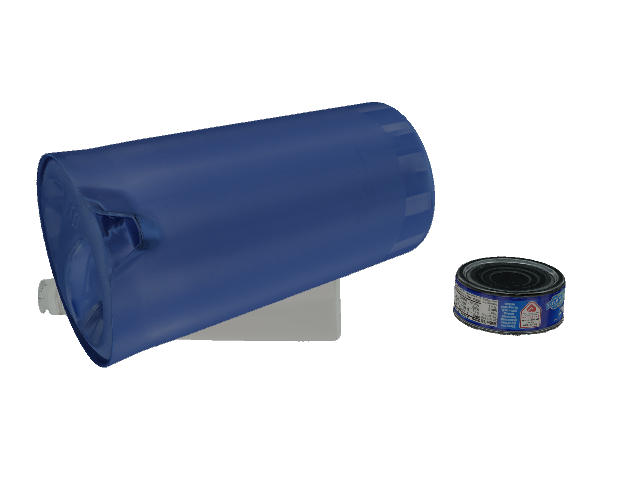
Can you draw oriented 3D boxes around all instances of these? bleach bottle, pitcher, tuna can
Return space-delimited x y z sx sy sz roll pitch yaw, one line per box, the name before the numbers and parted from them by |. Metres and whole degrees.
bleach bottle | -0.109 0.040 0.900 0.251 0.068 0.102 -1 33 1
pitcher | -0.056 -0.014 0.701 0.242 0.145 0.149 -16 41 -26
tuna can | 0.147 0.041 0.830 0.086 0.034 0.086 0 19 0
